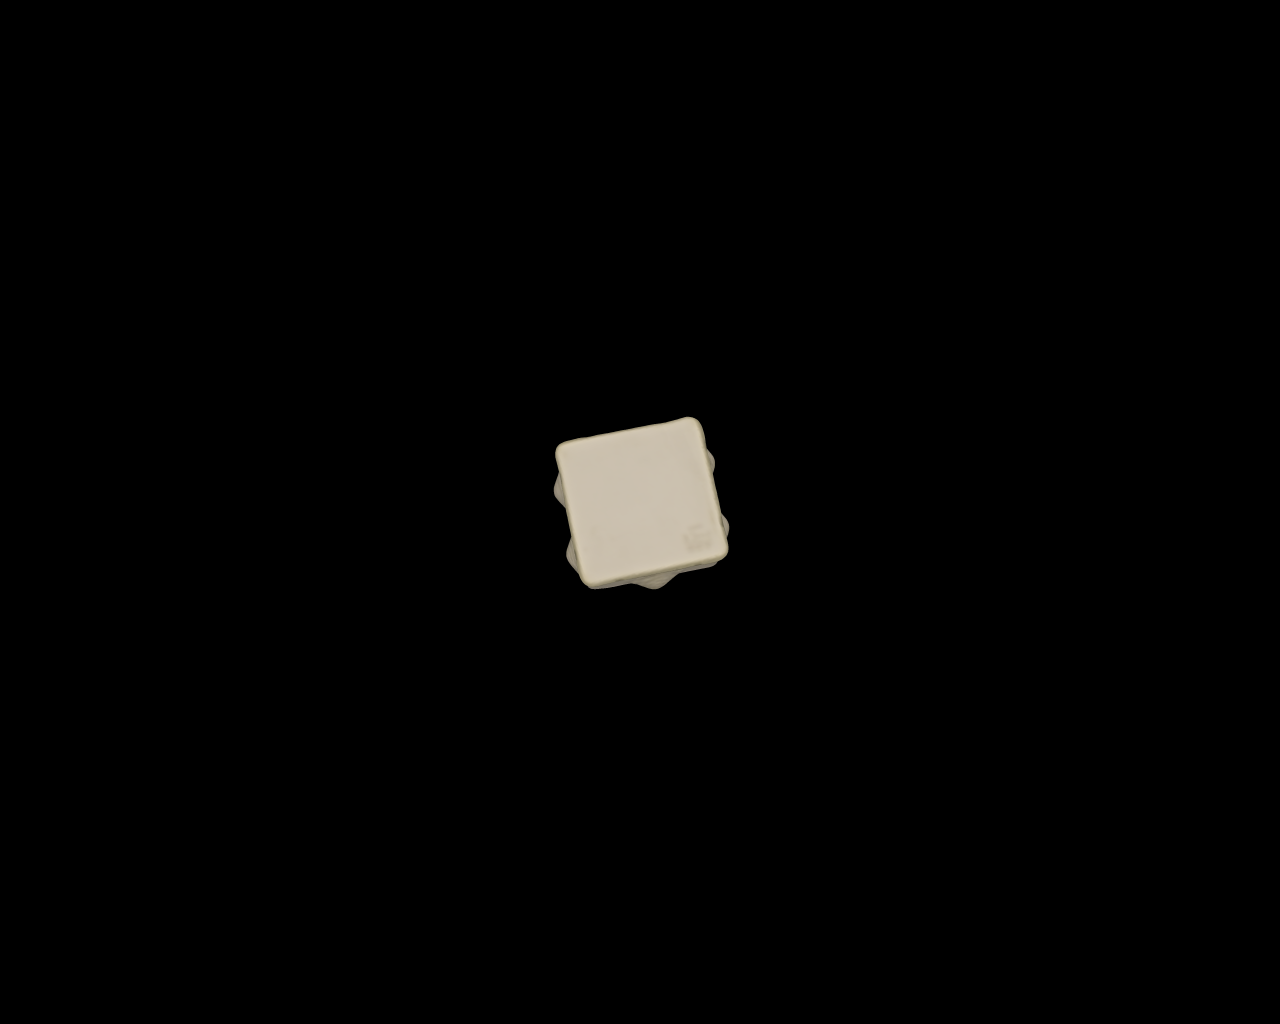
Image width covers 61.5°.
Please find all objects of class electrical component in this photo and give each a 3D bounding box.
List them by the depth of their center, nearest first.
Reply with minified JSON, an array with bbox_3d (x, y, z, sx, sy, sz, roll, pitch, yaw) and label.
[{"bbox_3d":[0.001,-0.003,0.650,0.100,0.100,0.048,-11,-11,-2],"label":"electrical component"}]
